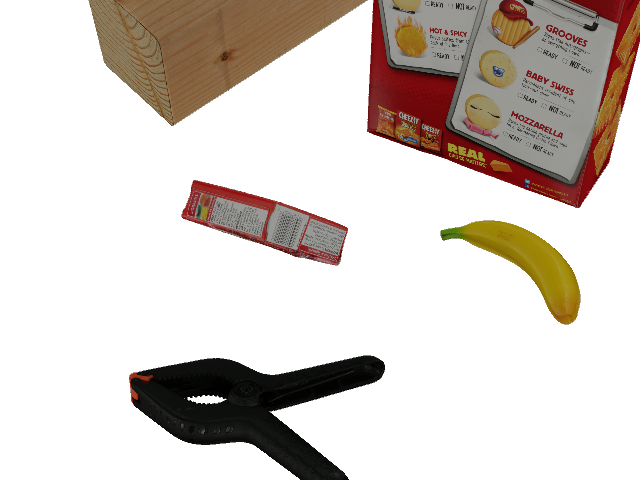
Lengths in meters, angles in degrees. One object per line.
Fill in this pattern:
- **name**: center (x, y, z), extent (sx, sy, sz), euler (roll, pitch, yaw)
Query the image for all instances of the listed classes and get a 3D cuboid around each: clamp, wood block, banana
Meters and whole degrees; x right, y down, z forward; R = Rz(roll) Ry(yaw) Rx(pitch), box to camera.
- **clamp**: center (-0.052, 0.131, 0.877), extent (0.210, 0.036, 0.164), euler (11, 31, 17)
- **wood block**: center (-0.058, -0.189, 0.788), extent (0.205, 0.090, 0.091), euler (-37, -27, -22)
- **banana**: center (0.204, 0.024, 1.067), extent (0.069, 0.037, 0.198), euler (-34, 37, -14)

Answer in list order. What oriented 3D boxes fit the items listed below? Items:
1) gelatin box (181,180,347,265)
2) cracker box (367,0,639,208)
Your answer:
- **gelatin box**: center (-0.035, -0.011, 0.709), extent (0.073, 0.030, 0.089), euler (16, -1, 35)
- **cracker box**: center (0.119, -0.144, 0.684), extent (0.164, 0.214, 0.072), euler (23, 47, 22)
